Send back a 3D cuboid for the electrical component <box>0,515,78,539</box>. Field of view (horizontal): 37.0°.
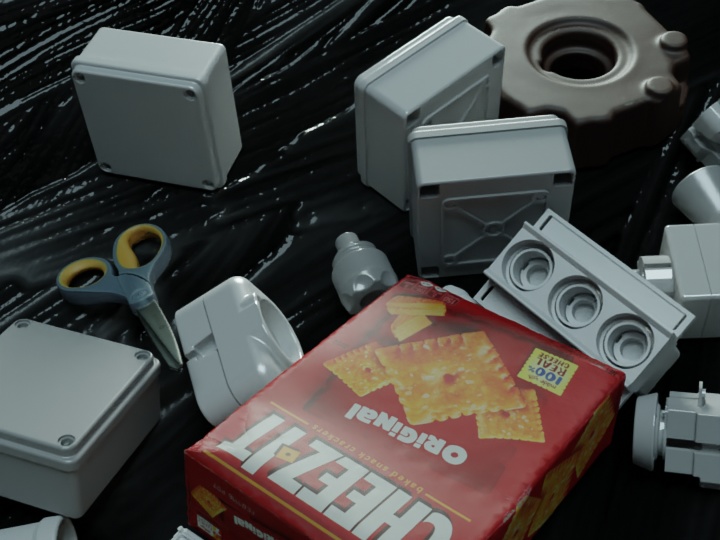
[{"bbox_3d":[-0.197,0.170,0.642,0.046,0.040,0.040,-9,50,3],"label":"electrical component"}]

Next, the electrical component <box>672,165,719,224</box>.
[{"bbox_3d":[0.261,-0.038,0.779,0.044,0.044,0.065,-17,56,-10],"label":"electrical component"}]

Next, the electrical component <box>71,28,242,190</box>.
[{"bbox_3d":[-0.156,-0.125,0.838,0.109,0.108,0.056,10,49,13],"label":"electrical component"}]

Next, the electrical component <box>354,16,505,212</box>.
[{"bbox_3d":[0.053,-0.118,0.817,0.109,0.108,0.056,-37,60,-24],"label":"electrical component"}]

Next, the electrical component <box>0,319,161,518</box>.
[{"bbox_3d":[-0.197,0.090,0.679,0.109,0.056,0.108,13,33,15],"label":"electrical component"}]

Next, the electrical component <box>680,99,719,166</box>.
[{"bbox_3d":[0.285,-0.099,0.809,0.058,0.078,0.057,-34,77,-22],"label":"electrical component"}]

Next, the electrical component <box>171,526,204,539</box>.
[{"bbox_3d":[-0.089,0.192,0.591,0.062,0.061,0.096,-43,33,-24],"label":"electrical component"}]

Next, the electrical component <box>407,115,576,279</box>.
[{"bbox_3d":[0.090,-0.049,0.757,0.109,0.108,0.056,-5,53,0],"label":"electrical component"}]

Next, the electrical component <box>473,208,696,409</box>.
[{"bbox_3d":[0.148,0.028,0.706,0.121,0.063,0.078,41,93,29],"label":"electrical component"}]

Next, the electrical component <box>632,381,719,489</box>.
[{"bbox_3d":[0.197,0.101,0.660,0.055,0.066,0.048,4,16,17],"label":"electrical component"}]

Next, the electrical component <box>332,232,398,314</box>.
[{"bbox_3d":[0.000,0.000,0.765,0.043,0.043,0.062,-17,50,-10],"label":"electrical component"}]

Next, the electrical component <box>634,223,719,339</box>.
[{"bbox_3d":[0.212,0.008,0.739,0.077,0.047,0.065,-3,50,4],"label":"electrical component"}]

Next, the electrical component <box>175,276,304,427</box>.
[{"bbox_3d":[-0.076,0.055,0.706,0.059,0.053,0.095,-31,51,10],"label":"electrical component"}]

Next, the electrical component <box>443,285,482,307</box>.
[{"bbox_3d":[0.074,0.040,0.732,0.035,0.035,0.061,-35,59,-22],"label":"electrical component"}]
